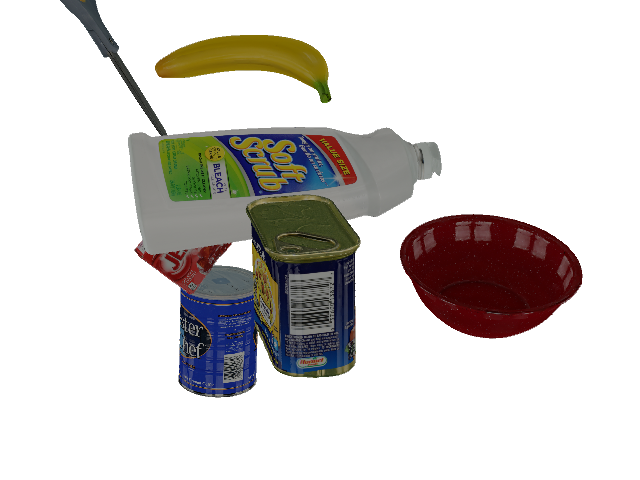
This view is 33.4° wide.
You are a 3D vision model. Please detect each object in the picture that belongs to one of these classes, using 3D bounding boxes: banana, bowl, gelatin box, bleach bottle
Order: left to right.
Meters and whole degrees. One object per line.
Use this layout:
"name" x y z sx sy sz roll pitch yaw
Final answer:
"gelatin box" -0.139 0.000 1.121 0.073 0.089 0.030 40 -4 -30
"banana" -0.072 -0.184 1.096 0.198 0.037 0.069 10 44 20
"bleach bottle" -0.027 -0.055 0.882 0.250 0.102 0.068 -9 -33 -6
"bowl" 0.149 0.039 0.959 0.162 0.055 0.162 3 32 -2

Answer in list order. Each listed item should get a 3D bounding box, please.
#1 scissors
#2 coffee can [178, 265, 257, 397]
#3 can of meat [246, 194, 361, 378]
"scissors" -0.191 -0.185 0.938 0.016 0.201 0.096 -29 28 11
"coffee can" -0.130 0.115 1.367 0.103 0.140 0.103 3 19 -1
"can of meat" -0.011 0.027 0.667 0.057 0.084 0.102 -5 22 -12
